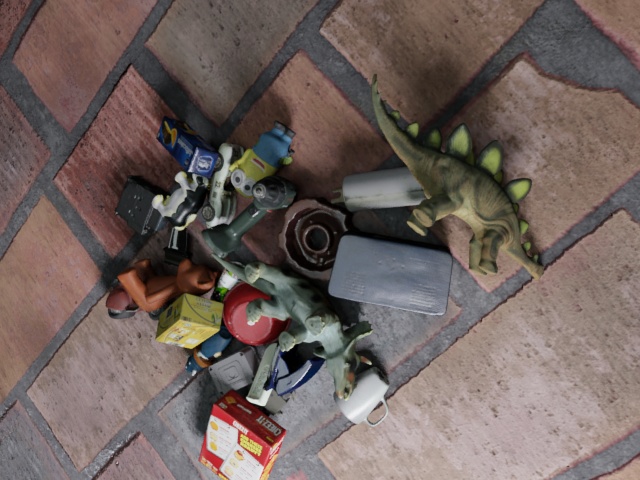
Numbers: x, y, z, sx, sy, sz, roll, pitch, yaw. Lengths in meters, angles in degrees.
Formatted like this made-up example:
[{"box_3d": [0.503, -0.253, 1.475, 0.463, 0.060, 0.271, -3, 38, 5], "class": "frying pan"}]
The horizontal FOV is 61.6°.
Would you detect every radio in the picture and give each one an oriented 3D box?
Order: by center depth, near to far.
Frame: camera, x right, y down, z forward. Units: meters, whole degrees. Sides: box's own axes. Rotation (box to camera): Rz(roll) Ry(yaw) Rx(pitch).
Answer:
[{"box_3d": [0.138, 0.061, 1.044, 0.230, 0.073, 0.131, 10, 100, 5], "class": "radio"}]

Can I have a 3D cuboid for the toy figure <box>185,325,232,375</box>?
[{"box_3d": [-0.267, 0.267, 1.281, 0.057, 0.064, 0.154, 31, 118, -22], "class": "toy figure"}]

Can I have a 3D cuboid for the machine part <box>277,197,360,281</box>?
[{"box_3d": [-0.002, -0.003, 1.137, 0.180, 0.056, 0.179, 3, 98, 23], "class": "machine part"}]

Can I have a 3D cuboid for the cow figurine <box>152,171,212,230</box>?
[{"box_3d": [-0.293, -0.105, 1.228, 0.167, 0.068, 0.098, -44, 72, 5], "class": "cow figurine"}]

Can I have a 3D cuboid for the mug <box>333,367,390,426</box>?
[{"box_3d": [0.099, 0.324, 1.116, 0.107, 0.080, 0.110, -47, 72, 11], "class": "mug"}]

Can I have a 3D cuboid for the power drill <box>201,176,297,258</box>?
[{"box_3d": [-0.144, -0.056, 1.091, 0.086, 0.232, 0.207, 46, 108, 4], "class": "power drill"}]

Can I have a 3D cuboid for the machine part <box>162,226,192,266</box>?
[{"box_3d": [-0.340, 0.000, 1.294, 0.084, 0.039, 0.138, 20, 105, 25], "class": "machine part"}]

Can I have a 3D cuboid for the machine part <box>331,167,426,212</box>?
[{"box_3d": [0.134, -0.102, 1.054, 0.243, 0.079, 0.079, -6, 94, 25], "class": "machine part"}]

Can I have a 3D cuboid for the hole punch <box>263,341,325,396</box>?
[{"box_3d": [-0.051, 0.278, 1.153, 0.092, 0.142, 0.115, 20, 92, 16], "class": "hole punch"}]

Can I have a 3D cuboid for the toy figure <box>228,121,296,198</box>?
[{"box_3d": [-0.118, -0.168, 1.156, 0.082, 0.089, 0.180, 43, 102, 27], "class": "toy figure"}]

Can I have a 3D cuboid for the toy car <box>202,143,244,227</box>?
[{"box_3d": [-0.215, -0.117, 1.205, 0.056, 0.073, 0.201, 16, 102, 22], "class": "toy car"}]

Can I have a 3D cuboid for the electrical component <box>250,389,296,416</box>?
[{"box_3d": [-0.103, 0.361, 1.224, 0.078, 0.045, 0.102, 39, 109, 6], "class": "electrical component"}]

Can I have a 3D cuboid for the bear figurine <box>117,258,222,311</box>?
[{"box_3d": [-0.338, 0.086, 1.237, 0.196, 0.120, 0.131, -23, 100, 14], "class": "bear figurine"}]

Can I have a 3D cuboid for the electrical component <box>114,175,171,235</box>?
[{"box_3d": [-0.427, -0.080, 1.313, 0.134, 0.058, 0.114, 31, 109, 18], "class": "electrical component"}]

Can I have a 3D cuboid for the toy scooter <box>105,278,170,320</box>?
[{"box_3d": [-0.458, 0.129, 1.340, 0.184, 0.075, 0.135, -1, 96, 20], "class": "toy scooter"}]

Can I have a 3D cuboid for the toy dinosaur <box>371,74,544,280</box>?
[{"box_3d": [0.240, -0.092, 0.950, 0.471, 0.105, 0.198, 39, 79, -10], "class": "toy dinosaur"}]

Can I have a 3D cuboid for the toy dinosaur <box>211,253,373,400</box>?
[{"box_3d": [-0.043, 0.137, 1.119, 0.405, 0.192, 0.131, 45, 109, 28], "class": "toy dinosaur"}]

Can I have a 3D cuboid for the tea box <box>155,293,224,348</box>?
[{"box_3d": [-0.301, 0.187, 1.226, 0.169, 0.098, 0.068, -35, 43, 46], "class": "tea box"}]

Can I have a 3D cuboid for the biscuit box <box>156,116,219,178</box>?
[{"box_3d": [-0.297, -0.209, 1.195, 0.203, 0.059, 0.062, 42, 112, 43], "class": "biscuit box"}]
